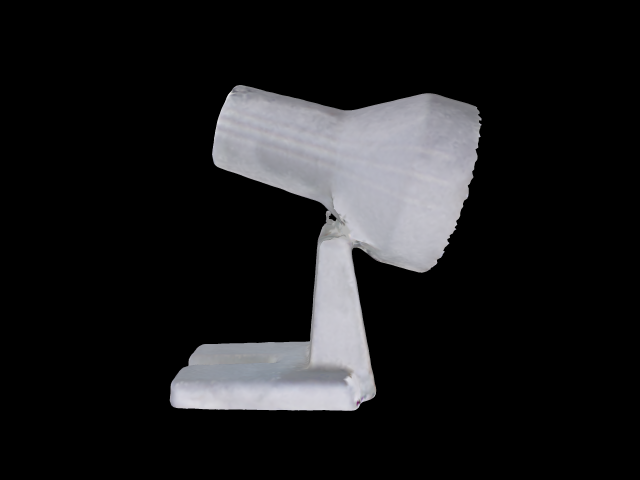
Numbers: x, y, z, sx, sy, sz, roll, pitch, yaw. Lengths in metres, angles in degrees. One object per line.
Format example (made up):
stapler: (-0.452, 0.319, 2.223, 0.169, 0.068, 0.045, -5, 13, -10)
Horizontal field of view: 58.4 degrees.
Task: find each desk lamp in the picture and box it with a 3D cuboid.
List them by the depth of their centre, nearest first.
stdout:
desk lamp: (0.004, 0.001, 0.400, 0.203, 0.213, 0.118, 0, 4, -2)
